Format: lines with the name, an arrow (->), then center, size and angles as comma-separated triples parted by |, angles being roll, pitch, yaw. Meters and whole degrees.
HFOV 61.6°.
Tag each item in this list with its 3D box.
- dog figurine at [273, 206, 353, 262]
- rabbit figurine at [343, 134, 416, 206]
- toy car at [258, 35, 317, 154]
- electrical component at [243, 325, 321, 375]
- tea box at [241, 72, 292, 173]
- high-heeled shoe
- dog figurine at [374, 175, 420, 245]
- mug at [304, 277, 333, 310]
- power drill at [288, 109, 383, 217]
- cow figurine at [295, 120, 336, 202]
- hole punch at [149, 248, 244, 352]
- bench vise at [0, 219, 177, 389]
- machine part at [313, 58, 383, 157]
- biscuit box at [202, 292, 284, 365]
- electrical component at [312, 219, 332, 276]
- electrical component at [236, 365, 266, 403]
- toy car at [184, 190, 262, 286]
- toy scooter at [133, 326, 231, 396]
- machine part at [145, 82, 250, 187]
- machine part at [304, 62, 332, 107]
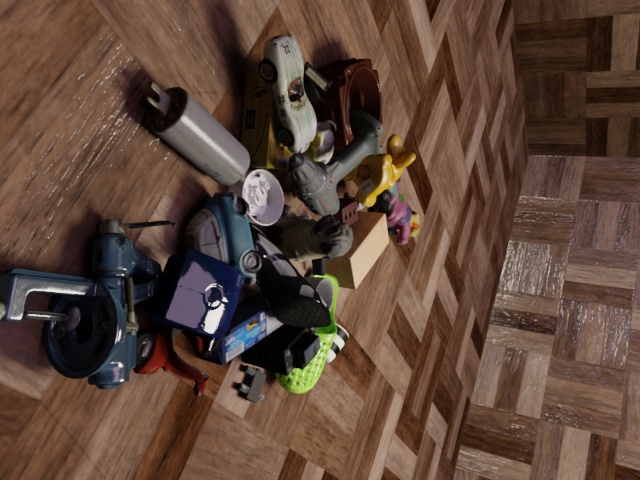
dog figurine -> -0.003, 0.000, 1.055 | 0.172, 0.191, 0.121 | -12, 106, -60
rabbit figurine -> 0.150, -0.178, 1.308 | 0.162, 0.122, 0.173 | -49, 161, 27
toy car -> -0.050, -0.244, 0.921 | 0.073, 0.056, 0.201 | -49, 134, -44
electrical component -> -0.069, 0.201, 1.040 | 0.115, 0.134, 0.058 | -42, 131, -51
tea box -> -0.089, -0.212, 0.984 | 0.098, 0.068, 0.169 | 2, 92, -60
high-heeled shoe -> -0.069, 0.068, 1.006 | 0.248, 0.086, 0.145 | 42, 21, -41
dog figurine -> 0.202, -0.103, 1.478 | 0.191, 0.109, 0.219 | -34, 122, -52
mug -> -0.031, 0.110, 1.112 | 0.109, 0.107, 0.080 | 4, 93, -63
power drill -> 0.033, -0.150, 1.022 | 0.207, 0.086, 0.231 | -53, 158, -16
cow figurine -> -0.010, -0.163, 1.118 | 0.098, 0.068, 0.167 | -33, 141, -49
hole punch -> -0.172, 0.079, 0.769 | 0.116, 0.092, 0.142 | 20, 70, -19
bench vise -> -0.290, 0.068, 0.650 | 0.240, 0.129, 0.223 | 23, 73, -63
machine part -> 0.067, -0.300, 1.221 | 0.201, 0.087, 0.200 | -42, 130, -51
biscuit box -> -0.137, 0.155, 0.983 | 0.202, 0.063, 0.059 | -26, 118, -55
electrical component -> 0.003, 0.017, 1.185 | 0.048, 0.075, 0.119 | -37, 123, -51
electrical component -> -0.131, 0.284, 1.060 | 0.093, 0.021, 0.063 | 52, 52, -51
toy car -> -0.166, 0.005, 0.869 | 0.103, 0.109, 0.161 | -16, 102, -36
toy scooter -> -0.199, 0.158, 0.832 | 0.135, 0.075, 0.184 | 51, 51, -10
machine part -> -0.182, -0.154, 0.827 | 0.243, 0.079, 0.079 | 44, 59, -55
machine part -> -0.033, -0.290, 1.075 | 0.084, 0.039, 0.139 | 38, 65, -19
